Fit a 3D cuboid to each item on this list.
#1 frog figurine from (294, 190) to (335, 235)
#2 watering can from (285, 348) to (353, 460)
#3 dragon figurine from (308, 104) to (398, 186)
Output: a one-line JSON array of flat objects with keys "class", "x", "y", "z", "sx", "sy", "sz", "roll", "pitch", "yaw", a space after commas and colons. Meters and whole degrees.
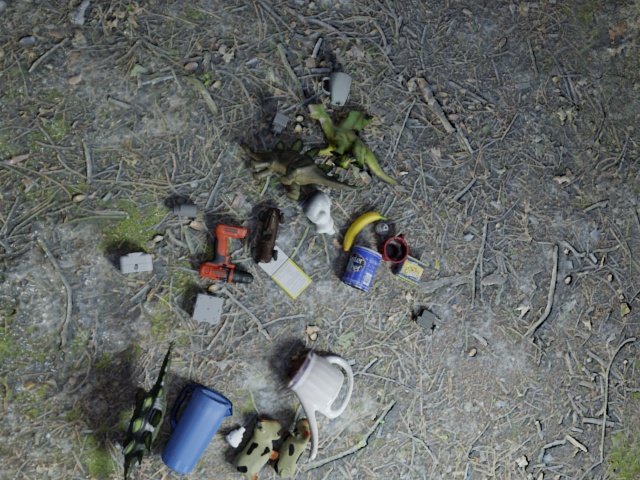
[{"class": "frog figurine", "x": 0.005, "y": -0.090, "z": 1.782, "sx": 0.122, "sy": 0.159, "sz": 0.139, "roll": -44, "pitch": 5, "yaw": 11}, {"class": "watering can", "x": -0.017, "y": 0.505, "z": 1.681, "sx": 0.224, "sy": 0.355, "sz": 0.102, "roll": 37, "pitch": -42, "yaw": -2}, {"class": "dragon figurine", "x": 0.128, "y": -0.370, "z": 1.867, "sx": 0.409, "sy": 0.246, "sz": 0.121, "roll": 24, "pitch": -19, "yaw": -12}]
